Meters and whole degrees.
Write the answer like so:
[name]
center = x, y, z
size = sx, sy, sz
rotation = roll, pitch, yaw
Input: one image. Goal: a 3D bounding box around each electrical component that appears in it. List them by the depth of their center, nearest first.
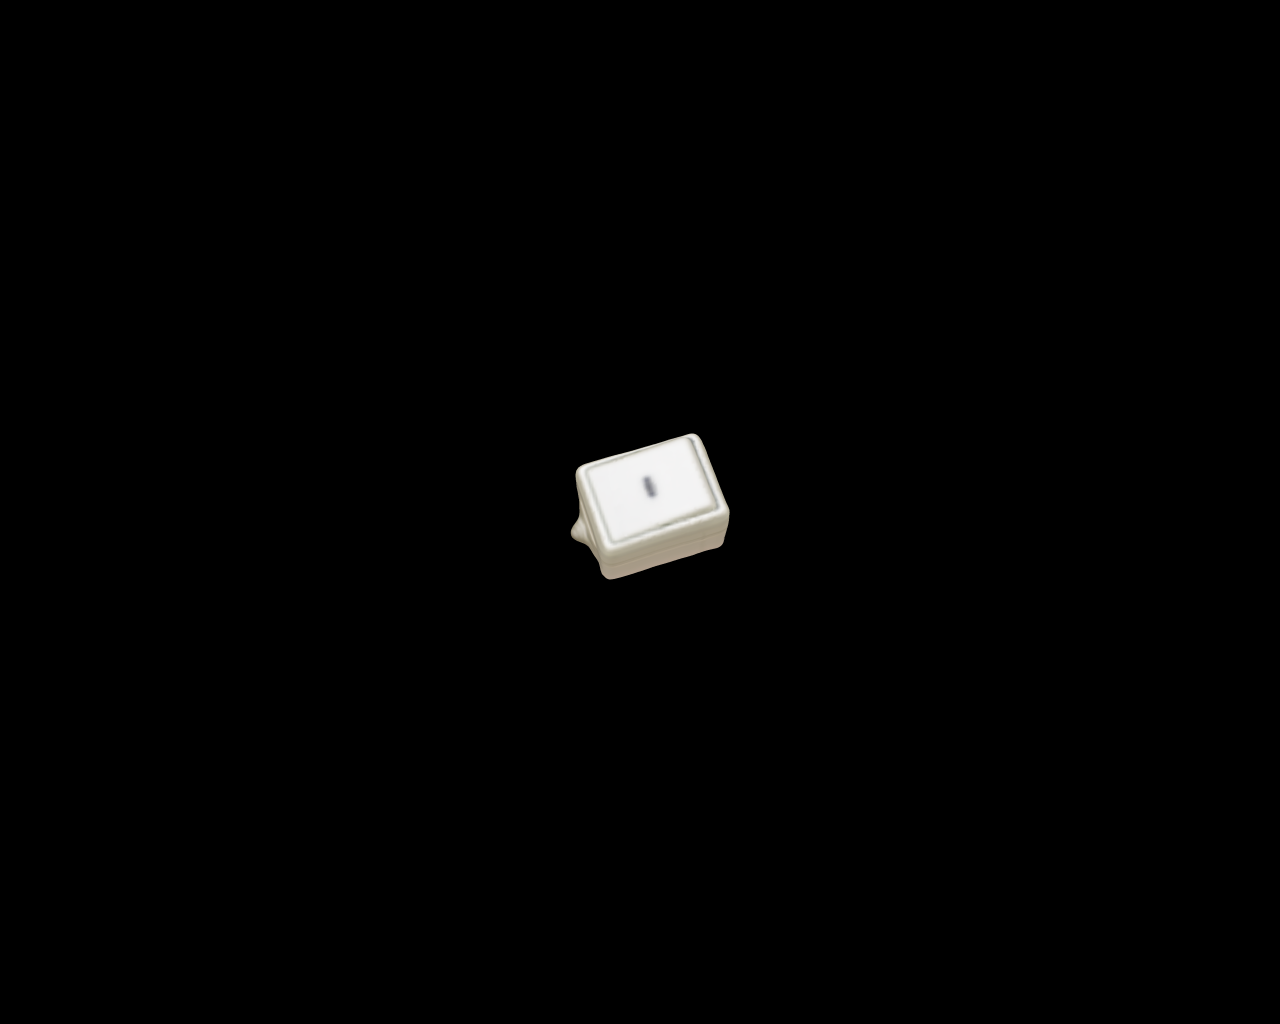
[electrical component]
center = 0.001, -0.003, 0.650
size = 0.096, 0.062, 0.061
rotation = -17, -22, -7
